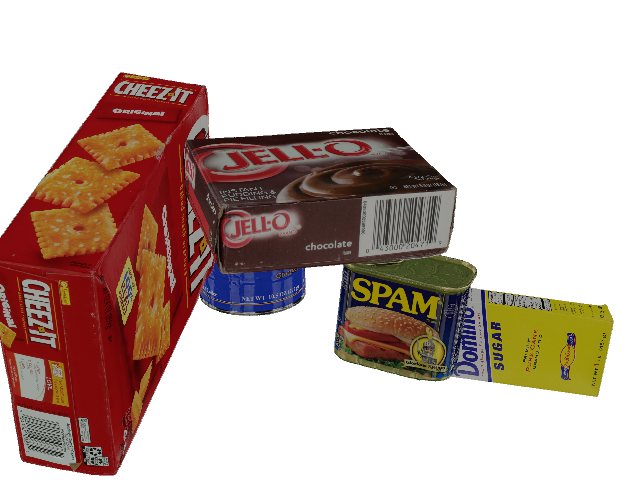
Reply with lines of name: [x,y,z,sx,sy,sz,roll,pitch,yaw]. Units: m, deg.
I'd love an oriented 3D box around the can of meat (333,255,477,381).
can of meat: [0.062,0.055,0.823,0.102,0.084,0.057,13,24,17]

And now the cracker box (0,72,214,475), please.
cracker box: [-0.128,0.016,0.683,0.072,0.164,0.213,9,37,8]

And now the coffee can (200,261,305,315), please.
coffee can: [-0.065,-0.014,0.999,0.103,0.140,0.103,0,22,0]

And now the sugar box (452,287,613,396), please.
sugar box: [0.210,0.106,1.125,0.176,0.093,0.048,6,21,3]

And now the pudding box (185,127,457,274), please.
pudding box: [-0.003,-0.022,0.514,0.113,0.039,0.090,-3,26,-16]
